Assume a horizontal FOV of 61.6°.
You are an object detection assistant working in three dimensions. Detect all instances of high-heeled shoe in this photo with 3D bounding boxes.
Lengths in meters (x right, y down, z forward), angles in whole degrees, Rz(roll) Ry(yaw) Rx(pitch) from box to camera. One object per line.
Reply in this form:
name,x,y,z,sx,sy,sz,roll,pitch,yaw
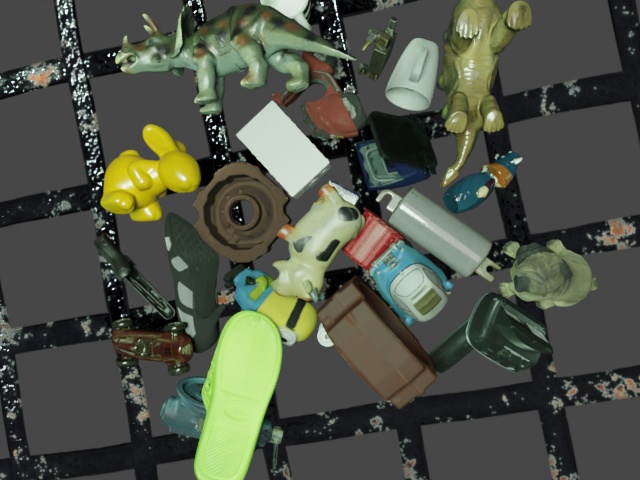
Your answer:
high-heeled shoe,-0.247,0.082,0.995,0.145,0.086,0.249,-47,63,35

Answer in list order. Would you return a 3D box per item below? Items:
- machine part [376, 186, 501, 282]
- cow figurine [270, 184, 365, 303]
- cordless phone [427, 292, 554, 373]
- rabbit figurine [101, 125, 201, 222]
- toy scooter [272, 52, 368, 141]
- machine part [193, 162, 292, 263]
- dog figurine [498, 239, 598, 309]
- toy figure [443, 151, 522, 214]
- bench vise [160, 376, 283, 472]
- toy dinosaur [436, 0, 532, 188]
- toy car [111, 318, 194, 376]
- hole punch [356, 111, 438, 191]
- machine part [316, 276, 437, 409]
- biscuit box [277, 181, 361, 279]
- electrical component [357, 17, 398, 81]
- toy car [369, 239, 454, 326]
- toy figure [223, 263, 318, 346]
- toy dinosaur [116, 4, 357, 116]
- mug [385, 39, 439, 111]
machine part,0.205,-0.014,0.924,0.243,0.079,0.079,37,94,7
cow figurine,-0.006,0.017,0.887,0.127,0.085,0.195,44,93,11
cordless phone,0.283,0.188,0.918,0.146,0.089,0.184,31,119,-23
rabbit figurine,-0.284,-0.116,0.962,0.173,0.121,0.162,-7,66,26
toy scooter,-0.007,-0.246,0.952,0.135,0.075,0.184,-28,84,7
machine part,-0.139,-0.049,0.975,0.179,0.056,0.179,0,91,6
dog figurine,0.378,0.060,0.847,0.172,0.190,0.121,-2,89,5
toy figure,0.282,-0.100,0.920,0.154,0.057,0.064,-31,53,-13
bench vise,-0.154,0.273,0.944,0.224,0.129,0.240,18,96,4
toy dinosaur,0.245,-0.315,0.856,0.105,0.198,0.470,10,101,-3
toy car,-0.311,0.190,0.967,0.202,0.053,0.089,-1,97,29
hole punch,0.127,-0.147,0.920,0.116,0.092,0.142,3,52,-22
machine part,0.091,0.161,0.873,0.087,0.201,0.201,-41,86,7
biscuit box,-0.002,-0.003,0.956,0.063,0.059,0.202,30,92,5
electrical component,0.098,-0.328,0.933,0.045,0.102,0.078,22,67,3
toy car,0.160,0.079,0.888,0.109,0.103,0.161,-42,125,2
toy figure,-0.086,0.111,0.955,0.180,0.082,0.089,42,93,8
toy dinosaur,-0.138,-0.331,0.912,0.405,0.131,0.192,-9,91,18
mug,0.164,-0.293,0.921,0.081,0.109,0.107,16,79,10
